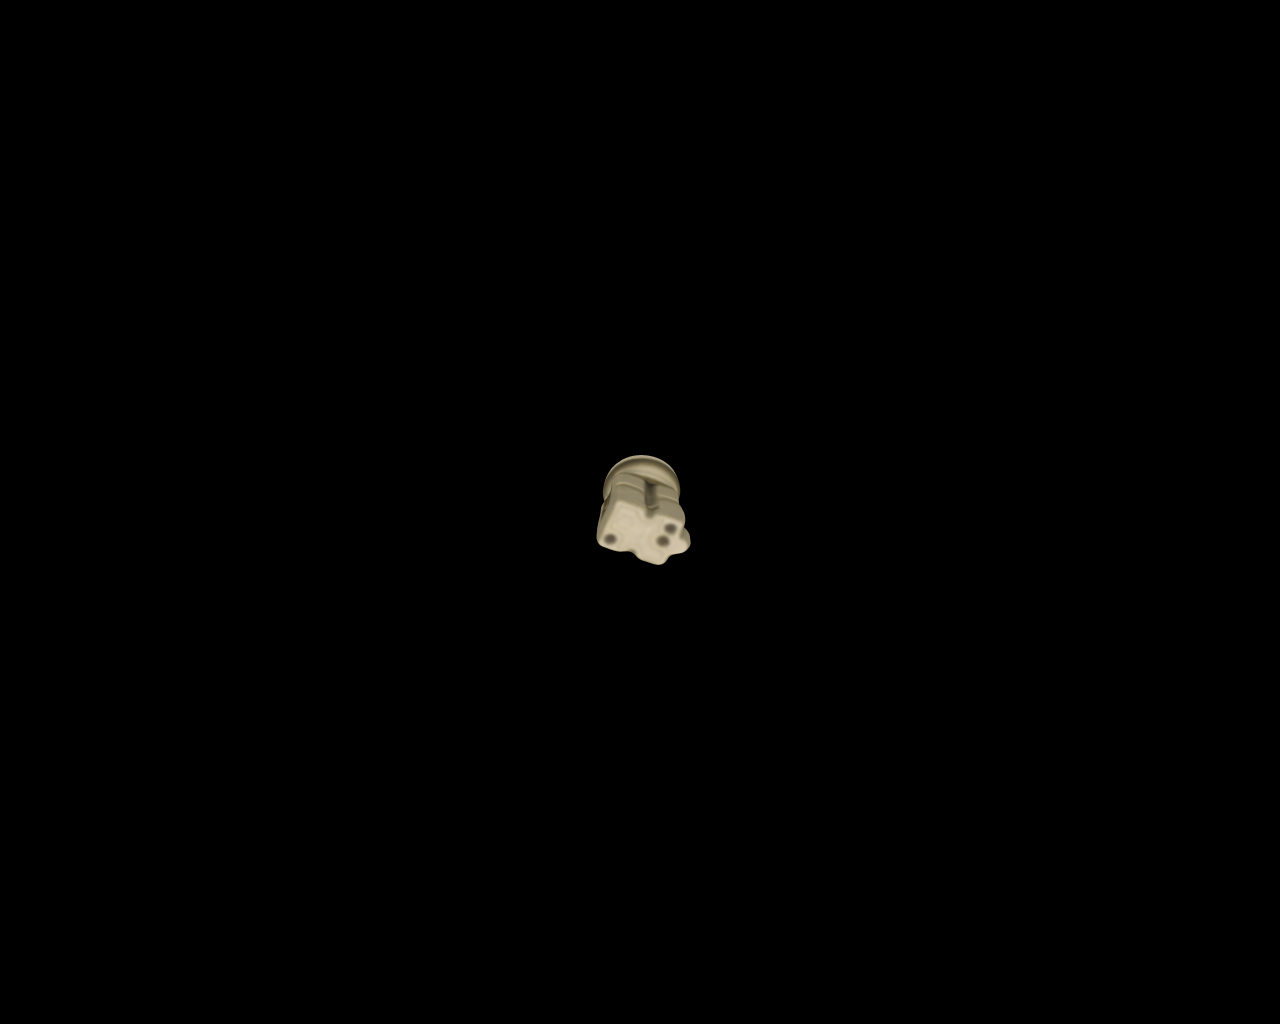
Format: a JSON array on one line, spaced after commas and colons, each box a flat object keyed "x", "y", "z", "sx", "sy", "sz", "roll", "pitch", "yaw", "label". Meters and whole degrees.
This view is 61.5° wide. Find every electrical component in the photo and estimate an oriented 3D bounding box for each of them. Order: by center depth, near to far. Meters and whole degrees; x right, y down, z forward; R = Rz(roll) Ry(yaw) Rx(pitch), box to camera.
[{"x": 0.001, "y": -0.003, "z": 0.650, "sx": 0.066, "sy": 0.048, "sz": 0.055, "roll": 20, "pitch": 31, "yaw": -13, "label": "electrical component"}]
